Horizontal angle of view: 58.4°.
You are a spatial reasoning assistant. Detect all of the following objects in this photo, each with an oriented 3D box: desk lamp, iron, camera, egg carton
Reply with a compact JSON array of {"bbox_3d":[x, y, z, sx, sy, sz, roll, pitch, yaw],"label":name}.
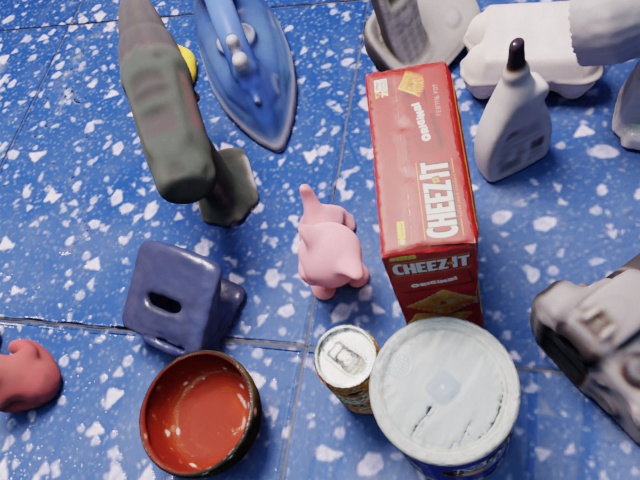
[{"bbox_3d":[0.324,-0.183,0.517,0.202,0.214,0.118,14,67,22],"label":"desk lamp"},{"bbox_3d":[-0.101,-0.243,0.710,0.118,0.142,0.258,-23,59,3],"label":"iron"},{"bbox_3d":[0.266,0.069,0.463,0.137,0.101,0.143,-35,59,-5],"label":"camera"},{"bbox_3d":[0.235,-0.210,0.641,0.150,0.069,0.107,3,64,17],"label":"egg carton"}]

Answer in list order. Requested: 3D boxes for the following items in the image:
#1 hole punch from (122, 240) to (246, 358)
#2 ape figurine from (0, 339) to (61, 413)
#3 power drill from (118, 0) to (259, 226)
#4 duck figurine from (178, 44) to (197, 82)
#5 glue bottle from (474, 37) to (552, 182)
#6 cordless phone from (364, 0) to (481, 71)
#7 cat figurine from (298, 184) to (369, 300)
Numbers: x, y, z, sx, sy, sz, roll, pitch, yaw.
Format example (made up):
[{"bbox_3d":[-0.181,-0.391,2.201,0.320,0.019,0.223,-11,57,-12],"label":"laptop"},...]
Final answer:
[{"bbox_3d":[-0.144,0.065,0.586,0.108,0.091,0.101,16,68,23],"label":"hole punch"},{"bbox_3d":[-0.323,0.139,0.595,0.076,0.092,0.078,19,69,24],"label":"ape figurine"},{"bbox_3d":[-0.142,-0.117,0.614,0.075,0.209,0.229,-23,59,3],"label":"power drill"},{"bbox_3d":[-0.218,-0.255,0.781,0.077,0.086,0.104,-28,59,0],"label":"duck figurine"},{"bbox_3d":[0.186,-0.126,0.548,0.078,0.173,0.037,-26,59,1],"label":"glue bottle"},{"bbox_3d":[0.110,-0.278,0.644,0.094,0.185,0.148,33,75,28],"label":"cordless phone"},{"bbox_3d":[0.005,0.002,0.562,0.067,0.118,0.127,-20,59,4],"label":"cat figurine"}]
